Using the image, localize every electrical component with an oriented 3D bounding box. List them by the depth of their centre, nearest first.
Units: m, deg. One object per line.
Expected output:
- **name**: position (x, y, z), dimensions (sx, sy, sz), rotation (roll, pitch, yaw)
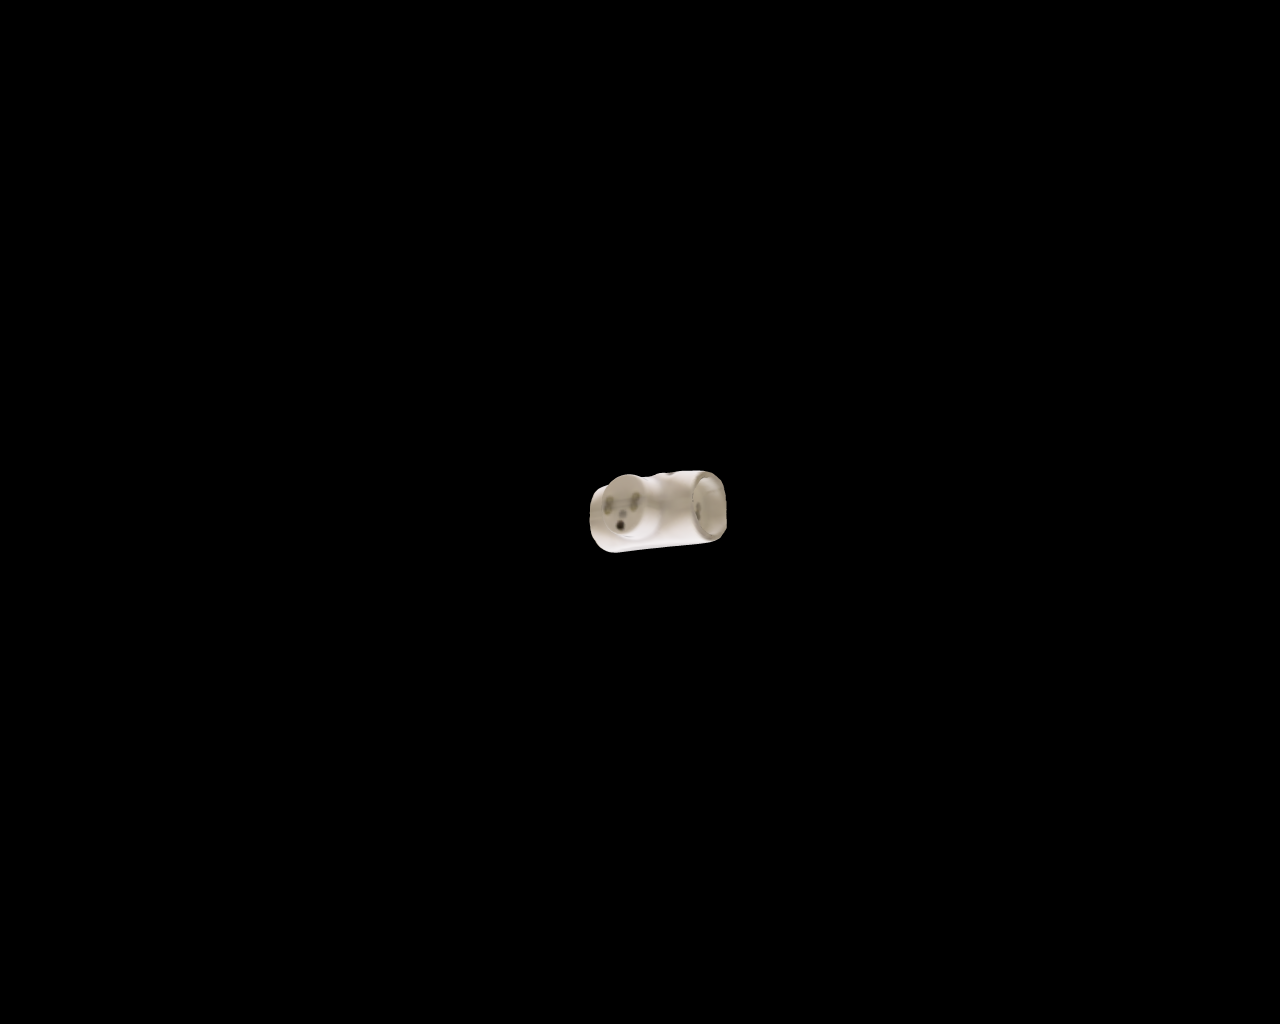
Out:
- **electrical component**: position (0.001, -0.003, 0.650), dimensions (0.077, 0.044, 0.079), rotation (-8, -14, 35)
